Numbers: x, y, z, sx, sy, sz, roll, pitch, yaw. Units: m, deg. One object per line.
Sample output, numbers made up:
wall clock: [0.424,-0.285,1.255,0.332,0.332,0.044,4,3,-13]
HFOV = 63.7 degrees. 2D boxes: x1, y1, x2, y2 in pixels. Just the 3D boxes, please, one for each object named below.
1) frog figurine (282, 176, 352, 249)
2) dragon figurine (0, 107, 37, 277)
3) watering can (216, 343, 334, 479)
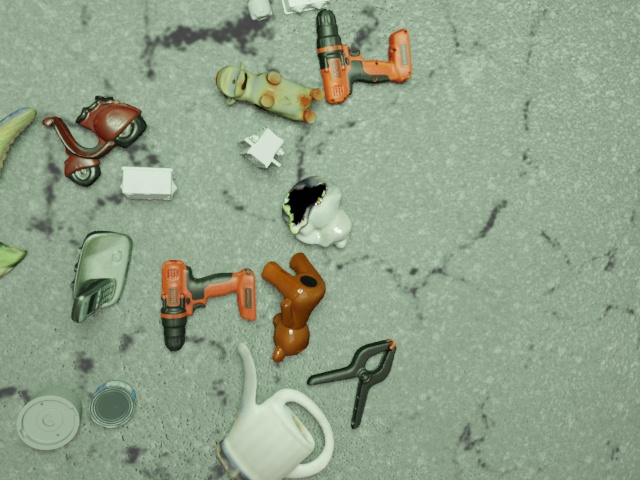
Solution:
frog figurine: [0.003,-0.053,1.060,0.158,0.123,0.138,28,82,-52]
dragon figurine: [-0.627,-0.040,0.912,0.411,0.124,0.238,-30,121,-6]
watering can: [-0.122,0.387,1.071,0.225,0.105,0.344,-41,107,-4]
